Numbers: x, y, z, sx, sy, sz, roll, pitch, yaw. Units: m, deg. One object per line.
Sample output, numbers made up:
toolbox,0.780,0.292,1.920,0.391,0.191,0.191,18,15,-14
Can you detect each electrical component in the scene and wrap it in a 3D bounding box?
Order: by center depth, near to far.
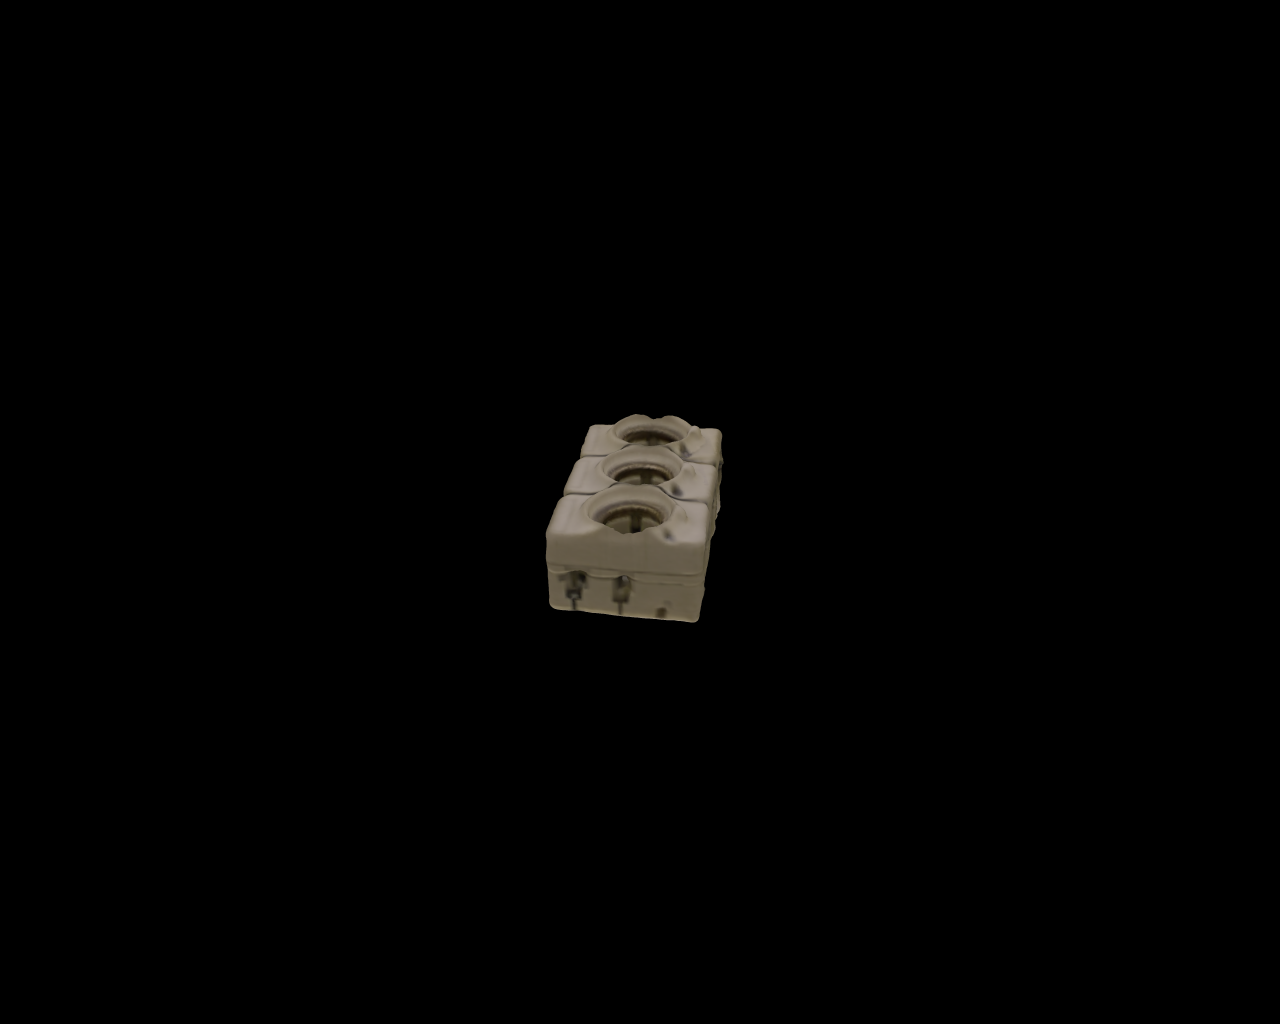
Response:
electrical component,0.001,-0.003,0.650,0.089,0.061,0.150,4,30,7
